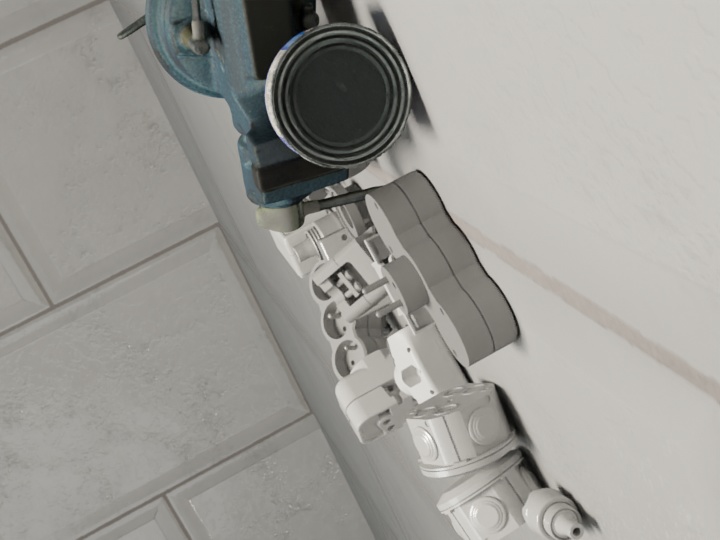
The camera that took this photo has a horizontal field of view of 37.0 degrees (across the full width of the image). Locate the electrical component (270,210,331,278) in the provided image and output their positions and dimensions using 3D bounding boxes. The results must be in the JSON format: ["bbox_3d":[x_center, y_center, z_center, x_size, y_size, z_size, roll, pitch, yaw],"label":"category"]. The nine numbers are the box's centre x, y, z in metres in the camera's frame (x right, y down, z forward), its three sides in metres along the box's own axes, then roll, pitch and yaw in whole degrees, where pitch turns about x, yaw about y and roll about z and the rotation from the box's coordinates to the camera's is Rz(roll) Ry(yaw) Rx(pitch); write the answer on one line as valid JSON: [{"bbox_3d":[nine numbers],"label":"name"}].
[{"bbox_3d":[-0.064,-0.047,1.176,0.096,0.062,0.061,49,164,56],"label":"electrical component"}]

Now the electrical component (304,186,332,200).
[{"bbox_3d":[-0.051,-0.089,1.021,0.079,0.043,0.077,33,173,28],"label":"electrical component"}]

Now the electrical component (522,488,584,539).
[{"bbox_3d":[0.143,0.180,0.777,0.035,0.035,0.061,64,169,-10],"label":"electrical component"}]

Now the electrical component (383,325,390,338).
[{"bbox_3d":[0.000,0.053,1.179,0.081,0.043,0.043,58,170,26],"label":"electrical component"}]

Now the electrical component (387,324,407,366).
[{"bbox_3d":[0.047,0.075,0.996,0.046,0.040,0.040,-124,9,-64],"label":"electrical component"}]

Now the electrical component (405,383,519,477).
[{"bbox_3d":[0.078,0.124,0.835,0.080,0.080,0.051,-169,57,-79],"label":"electrical component"}]

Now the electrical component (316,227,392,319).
[{"bbox_3d":[0.000,0.000,1.011,0.083,0.047,0.076,64,174,-5],"label":"electrical component"}]

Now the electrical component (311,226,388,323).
[{"bbox_3d":[0.007,0.001,0.875,0.050,0.056,0.089,51,-166,3],"label":"electrical component"}]

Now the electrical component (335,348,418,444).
[{"bbox_3d":[0.028,0.115,1.037,0.059,0.095,0.053,57,169,33],"label":"electrical component"}]

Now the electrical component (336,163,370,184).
[{"bbox_3d":[-0.025,-0.097,0.841,0.047,0.055,0.055,69,169,-21],"label":"electrical component"}]

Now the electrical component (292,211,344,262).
[{"bbox_3d":[-0.037,-0.029,1.078,0.043,0.062,0.043,60,171,16],"label":"electrical component"}]

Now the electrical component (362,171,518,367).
[{"bbox_3d":[0.038,0.006,0.721,0.138,0.074,0.052,59,171,20],"label":"electrical component"}]

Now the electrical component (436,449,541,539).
[{"bbox_3d":[0.105,0.182,0.855,0.051,0.080,0.080,56,170,8],"label":"electrical component"}]

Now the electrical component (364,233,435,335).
[{"bbox_3d":[0.042,0.002,0.796,0.081,0.042,0.064,61,167,2],"label":"electrical component"}]

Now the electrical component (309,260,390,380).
[{"bbox_3d":[0.002,0.052,1.116,0.052,0.074,0.138,-35,63,38],"label":"electrical component"}]

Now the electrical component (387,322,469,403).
[{"bbox_3d":[0.054,0.087,0.935,0.077,0.043,0.079,61,153,7],"label":"electrical component"}]
